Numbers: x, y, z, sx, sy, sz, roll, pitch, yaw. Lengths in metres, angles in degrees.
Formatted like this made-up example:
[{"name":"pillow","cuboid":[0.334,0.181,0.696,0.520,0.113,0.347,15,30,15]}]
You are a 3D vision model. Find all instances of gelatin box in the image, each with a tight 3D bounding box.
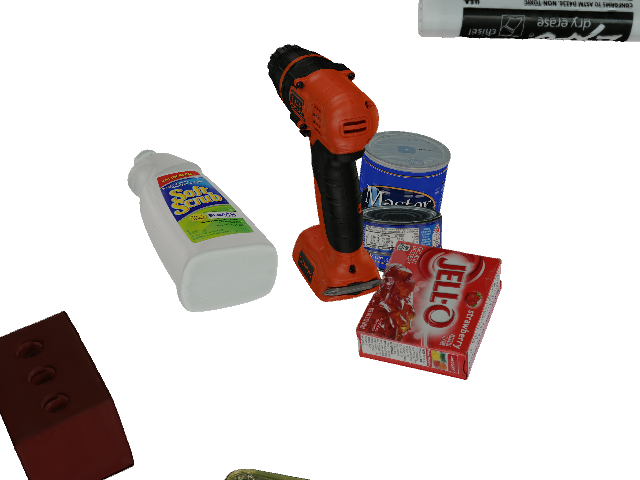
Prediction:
[{"name":"gelatin box","cuboid":[0.072,0.043,0.696,0.073,0.030,0.089,11,47,20]}]

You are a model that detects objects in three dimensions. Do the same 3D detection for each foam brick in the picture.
[{"name":"foam brick","cuboid":[-0.139,0.087,0.556,0.053,0.051,0.078,-23,42,-19]}]

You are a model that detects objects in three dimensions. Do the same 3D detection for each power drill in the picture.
[{"name":"power drill","cuboid":[0.001,-0.058,0.879,0.057,0.188,0.184,-12,27,-12]}]

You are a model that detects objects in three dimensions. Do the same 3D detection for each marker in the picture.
[{"name":"marker","cuboid":[0.098,-0.085,0.406,0.121,0.020,0.020,2,0,0]}]

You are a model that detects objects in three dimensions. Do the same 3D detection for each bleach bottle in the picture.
[{"name":"bleach bottle","cuboid":[-0.139,-0.025,1.073,0.102,0.068,0.251,-9,34,-28]}]

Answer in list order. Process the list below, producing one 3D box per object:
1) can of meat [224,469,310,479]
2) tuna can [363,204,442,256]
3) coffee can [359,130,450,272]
[{"name":"can of meat","cuboid":[-0.029,0.230,0.814,0.102,0.084,0.057,8,14,9]},{"name":"tuna can","cuboid":[0.075,-0.011,1.035,0.086,0.034,0.086,0,13,0]},{"name":"coffee can","cuboid":[0.093,-0.046,1.270,0.103,0.140,0.103,5,29,-3]}]
